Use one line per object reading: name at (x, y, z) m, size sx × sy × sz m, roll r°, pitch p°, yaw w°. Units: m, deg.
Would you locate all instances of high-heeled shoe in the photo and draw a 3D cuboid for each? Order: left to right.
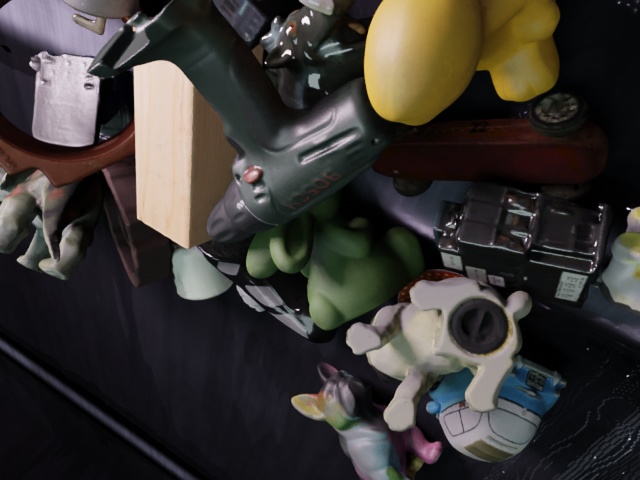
high-heeled shoe at (-0.080, 0.047, 0.719) m, size 0.249 × 0.086 × 0.145 m, roll 32°, pitch 154°, yaw 21°

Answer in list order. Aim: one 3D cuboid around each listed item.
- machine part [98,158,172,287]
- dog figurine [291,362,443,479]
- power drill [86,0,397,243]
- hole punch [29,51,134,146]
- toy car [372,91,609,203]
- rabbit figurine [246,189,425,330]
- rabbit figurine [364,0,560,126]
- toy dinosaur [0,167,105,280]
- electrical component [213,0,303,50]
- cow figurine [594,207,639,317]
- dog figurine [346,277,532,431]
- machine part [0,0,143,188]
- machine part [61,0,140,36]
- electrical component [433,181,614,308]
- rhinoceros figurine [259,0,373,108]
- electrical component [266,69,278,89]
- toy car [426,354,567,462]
machine part at (-0.256, -0.025, 0.747) m, size 0.180 × 0.056 × 0.179 m, roll 39°, pitch 138°, yaw 47°
dog figurine at (0.059, 0.285, 0.792) m, size 0.219 × 0.108 × 0.191 m, roll 38°, pitch 142°, yaw 11°
power drill at (-0.073, -0.088, 0.427) m, size 0.232 × 0.086 × 0.207 m, roll -21°, pitch 125°, yaw 35°
hole punch at (-0.290, -0.173, 0.682) m, size 0.142 × 0.092 × 0.115 m, roll 14°, pitch 103°, yaw 25°
toy car at (0.130, -0.078, 0.453) m, size 0.202 × 0.053 × 0.089 m, roll 6°, pitch 149°, yaw 36°
rabbit figurine at (-0.001, -0.002, 0.567) m, size 0.121 × 0.159 × 0.170 m, roll -22°, pitch 95°, yaw 57°
rabbit figurine at (0.090, -0.142, 0.337) m, size 0.122 × 0.173 × 0.162 m, roll 27°, pitch 142°, yaw 22°
toy dinosaur at (-0.357, -0.054, 0.722) m, size 0.405 × 0.192 × 0.131 m, roll 5°, pitch 159°, yaw 45°
electrical component at (-0.071, -0.200, 0.450) m, size 0.075 × 0.119 × 0.048 m, roll 48°, pitch 140°, yaw -5°
cow figurine at (0.306, 0.044, 0.411) m, size 0.168 × 0.068 × 0.098 m, roll 23°, pitch 142°, yaw 25°
dog figurine at (0.117, 0.091, 0.543) m, size 0.172 × 0.190 × 0.121 m, roll -16°, pitch 89°, yaw 10°
machine part at (-0.267, -0.174, 0.562) m, size 0.087 × 0.201 × 0.201 m, roll 44°, pitch 160°, yaw 60°
machine part at (-0.169, -0.271, 0.430) m, size 0.079 × 0.079 × 0.243 m, roll 38°, pitch 134°, yaw 4°
electrical component at (0.165, 0.004, 0.458) m, size 0.134 × 0.058 × 0.114 m, roll 14°, pitch 161°, yaw 21°
rhinoceros figurine at (0.001, -0.142, 0.458) m, size 0.112 × 0.073 × 0.190 m, roll 23°, pitch 140°, yaw -5°
electrical component at (-0.036, -0.146, 0.544) m, size 0.063 × 0.021 × 0.094 m, roll 37°, pitch 140°, yaw 5°
toy car at (0.187, 0.186, 0.585) m, size 0.109 × 0.103 × 0.161 m, roll 27°, pitch 145°, yaw -10°
